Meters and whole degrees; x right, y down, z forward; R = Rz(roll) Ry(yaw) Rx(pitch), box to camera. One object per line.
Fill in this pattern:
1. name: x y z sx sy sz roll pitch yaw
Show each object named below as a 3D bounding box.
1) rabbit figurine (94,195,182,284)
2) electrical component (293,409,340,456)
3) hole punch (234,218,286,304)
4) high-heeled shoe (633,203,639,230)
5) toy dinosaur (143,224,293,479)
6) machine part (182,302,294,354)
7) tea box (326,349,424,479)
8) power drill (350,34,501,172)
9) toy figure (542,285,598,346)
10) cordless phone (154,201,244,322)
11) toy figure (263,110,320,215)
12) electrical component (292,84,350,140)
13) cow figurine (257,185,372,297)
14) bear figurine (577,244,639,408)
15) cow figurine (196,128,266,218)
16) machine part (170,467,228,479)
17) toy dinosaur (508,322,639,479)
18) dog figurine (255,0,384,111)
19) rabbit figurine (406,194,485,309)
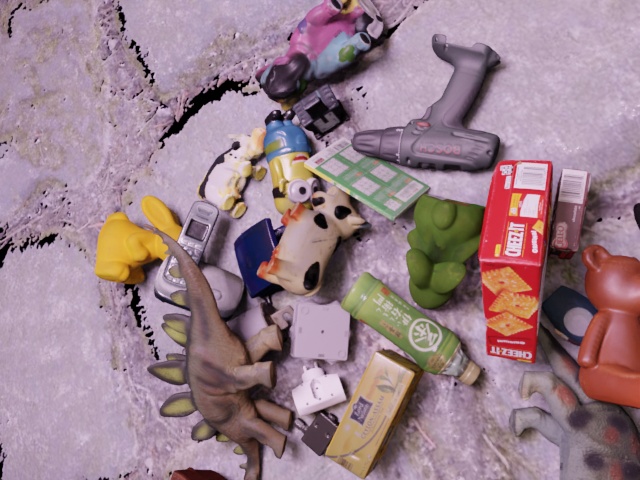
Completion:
1. rabbit figurine: -0.307 0.007 0.991 0.173 0.121 0.162 2 72 7
2. electrical component: 0.004 0.305 0.858 0.094 0.021 0.063 37 94 22
3. hole punch: -0.091 0.032 0.906 0.116 0.092 0.142 -26 77 19
4. high-heeled shoe: 0.461 0.081 0.716 0.145 0.086 0.249 -53 46 37
5. toy dinosaur: -0.155 0.193 0.818 0.199 0.105 0.470 -4 107 7
6. machine part: -0.144 0.175 0.905 0.243 0.079 0.079 -31 72 14
7. tea box: 0.084 0.252 0.797 0.068 0.098 0.169 25 89 21
8. power drill: 0.180 -0.212 0.848 0.232 0.086 0.207 19 84 21
9. toy figure: 0.375 0.131 0.732 0.154 0.058 0.064 46 134 19
10. cordless phone: -0.189 0.036 0.925 0.146 0.089 0.184 21 83 -8
11. toy figure: -0.051 -0.128 0.916 0.082 0.089 0.180 -13 78 -16
12. electrical component: -0.004 -0.218 0.896 0.075 0.119 0.048 -32 72 16
13. cow figurine: -0.002 -0.003 0.837 0.127 0.085 0.195 32 65 -18
14. bear figurine: 0.383 0.103 0.649 0.120 0.132 0.196 20 78 -22
15. cow figurine: -0.153 -0.133 0.968 0.098 0.068 0.167 29 91 28
16. machine part: -0.187 0.476 0.830 0.202 0.087 0.201 5 79 49
17. toy dinosaur: 0.346 0.289 0.689 0.192 0.131 0.404 7 79 9
18. dog figurine: -0.011 -0.320 0.924 0.219 0.191 0.108 -31 110 38
19. rabbit figurine: 0.181 0.027 0.784 0.121 0.159 0.170 14 101 12
